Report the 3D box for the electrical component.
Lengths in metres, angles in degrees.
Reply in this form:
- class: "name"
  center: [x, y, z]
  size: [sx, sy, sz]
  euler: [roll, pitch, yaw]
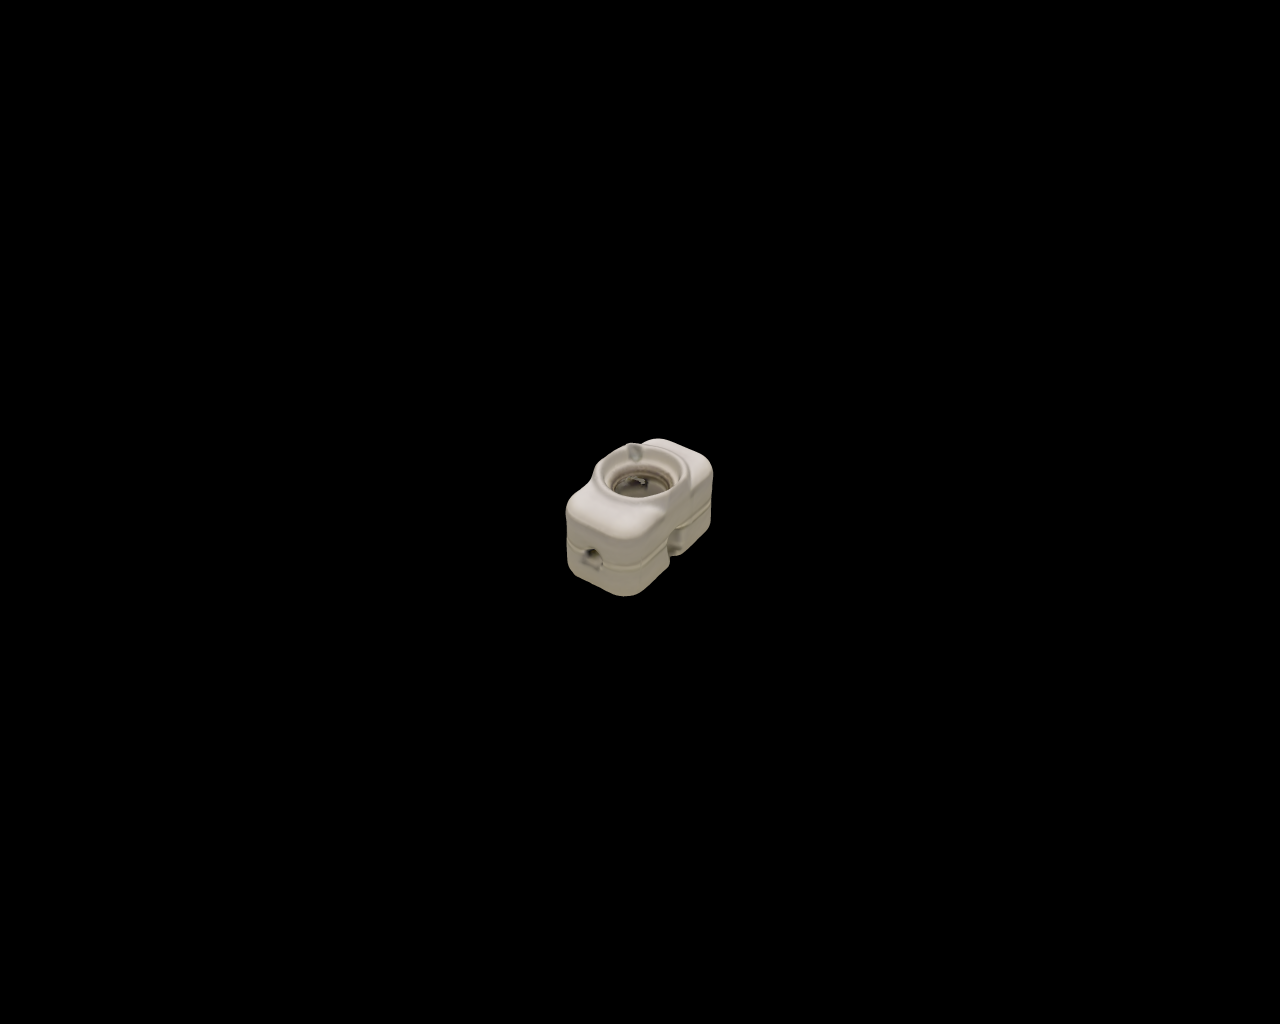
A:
- class: "electrical component"
  center: [0.001, -0.003, 0.650]
  size: [0.054, 0.059, 0.095]
  euler: [25, 45, 28]
